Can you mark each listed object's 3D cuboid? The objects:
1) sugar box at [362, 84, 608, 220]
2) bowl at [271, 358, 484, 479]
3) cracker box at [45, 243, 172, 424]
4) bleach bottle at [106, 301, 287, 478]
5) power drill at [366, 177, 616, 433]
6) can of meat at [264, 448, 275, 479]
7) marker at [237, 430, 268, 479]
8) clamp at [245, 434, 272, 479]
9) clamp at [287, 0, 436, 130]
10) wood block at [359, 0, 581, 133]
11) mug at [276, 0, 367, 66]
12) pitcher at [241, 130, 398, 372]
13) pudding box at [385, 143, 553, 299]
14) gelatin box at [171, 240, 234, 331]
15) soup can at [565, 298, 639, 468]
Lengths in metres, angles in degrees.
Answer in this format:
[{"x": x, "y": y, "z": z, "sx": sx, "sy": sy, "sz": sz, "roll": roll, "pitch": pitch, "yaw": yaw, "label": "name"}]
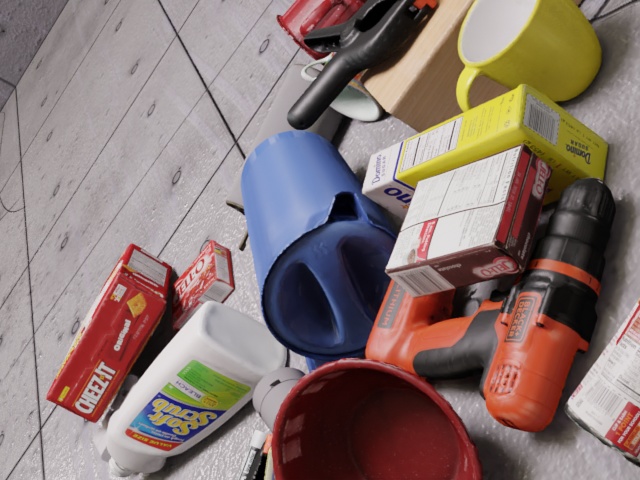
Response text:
[{"x": 0.123, "y": -0.054, "z": 0.828, "sx": 0.177, "sy": 0.093, "sz": 0.048, "roll": -25, "pitch": 42, "yaw": 49, "label": "sugar box"}, {"x": 0.048, "y": 0.155, "z": 0.752, "sx": 0.162, "sy": 0.162, "sz": 0.055, "roll": -45, "pitch": -13, "yaw": 28, "label": "bowl"}, {"x": -0.241, "y": 0.104, "z": 1.261, "sx": 0.164, "sy": 0.072, "sz": 0.214, "roll": -60, "pitch": 10, "yaw": 5, "label": "cracker box"}, {"x": -0.140, "y": 0.170, "z": 1.082, "sx": 0.251, "sy": 0.102, "sz": 0.068, "roll": -50, "pitch": 17, "yaw": 35, "label": "bleach bottle"}, {"x": 0.122, "y": 0.044, "z": 0.778, "sx": 0.188, "sy": 0.057, "sz": 0.184, "roll": -7, "pitch": 55, "yaw": 58, "label": "power drill"}, {"x": 0.001, "y": 0.201, "z": 0.840, "sx": 0.084, "sy": 0.057, "sz": 0.102, "roll": -27, "pitch": 43, "yaw": 43, "label": "can of meat"}, {"x": -0.072, "y": 0.233, "z": 0.972, "sx": 0.020, "sy": 0.020, "sz": 0.121, "roll": -3, "pitch": 62, "yaw": 59, "label": "marker"}, {"x": -0.066, "y": 0.270, "z": 0.907, "sx": 0.165, "sy": 0.036, "sz": 0.210, "roll": -38, "pitch": 31, "yaw": 52, "label": "clamp"}, {"x": 0.033, "y": -0.183, "z": 0.961, "sx": 0.172, "sy": 0.039, "sz": 0.120, "roll": -34, "pitch": 41, "yaw": 33, "label": "clamp"}, {"x": 0.138, "y": -0.188, "z": 0.929, "sx": 0.206, "sy": 0.090, "sz": 0.090, "roll": -54, "pitch": 28, "yaw": 15, "label": "wood block"}, {"x": 0.008, "y": -0.249, "z": 1.191, "sx": 0.082, "sy": 0.093, "sz": 0.117, "roll": -46, "pitch": -5, "yaw": 17, "label": "mug"}, {"x": -0.006, "y": 0.001, "z": 0.976, "sx": 0.149, "sy": 0.145, "sz": 0.243, "roll": -42, "pitch": 28, "yaw": 11, "label": "pitcher"}, {"x": 0.106, "y": -0.012, "z": 0.768, "sx": 0.114, "sy": 0.039, "sz": 0.090, "roll": -16, "pitch": 42, "yaw": 49, "label": "pudding box"}, {"x": -0.138, "y": 0.056, "z": 1.233, "sx": 0.089, "sy": 0.030, "sz": 0.073, "roll": -47, "pitch": 31, "yaw": 25, "label": "gelatin box"}, {"x": 0.196, "y": 0.075, "z": 0.614, "sx": 0.102, "sy": 0.068, "sz": 0.069, "roll": -58, "pitch": 28, "yaw": 8, "label": "soup can"}]
